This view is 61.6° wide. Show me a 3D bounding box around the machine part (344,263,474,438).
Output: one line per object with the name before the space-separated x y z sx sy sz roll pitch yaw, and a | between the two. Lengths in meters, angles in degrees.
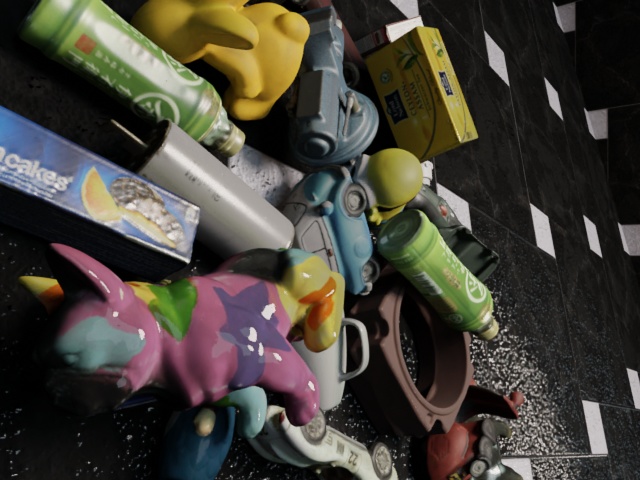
machine part | 0.121 0.142 0.723 0.201 0.087 0.201 -43 109 -50

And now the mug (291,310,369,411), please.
mug | 0.002 0.127 0.578 0.081 0.110 0.107 0 84 -70

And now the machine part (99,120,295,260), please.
machine part | -0.107 -0.036 0.530 0.243 0.079 0.079 42 47 -33

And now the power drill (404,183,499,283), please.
power drill | 0.188 -0.016 0.818 0.232 0.086 0.207 36 23 -28

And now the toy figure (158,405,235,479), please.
toy figure | -0.094 0.142 0.484 0.057 0.064 0.154 38 49 -25

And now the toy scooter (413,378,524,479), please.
toy scooter | 0.210 0.255 0.741 0.075 0.135 0.184 53 43 -23

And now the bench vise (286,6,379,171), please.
bench vise | 0.016 -0.170 0.707 0.240 0.129 0.224 56 21 -54

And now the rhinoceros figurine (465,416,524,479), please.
rhinoceros figurine | 0.245 0.357 0.790 0.112 0.073 0.190 16 63 -47

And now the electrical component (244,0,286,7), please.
electrical component | -0.084 -0.329 0.636 0.058 0.134 0.115 2 71 -50

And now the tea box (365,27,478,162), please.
tea box | 0.145 -0.203 0.770 0.068 0.098 0.169 -23 91 -49

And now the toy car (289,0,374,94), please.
toy car | 0.017 -0.307 0.812 0.202 0.053 0.089 60 29 -8

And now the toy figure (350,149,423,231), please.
toy figure | 0.079 -0.062 0.696 0.082 0.089 0.180 58 -5 13

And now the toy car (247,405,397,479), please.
toy car | 0.004 0.221 0.559 0.201 0.073 0.056 40 47 -33

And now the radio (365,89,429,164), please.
radio | 0.143 -0.223 0.907 0.131 0.073 0.230 48 45 -22

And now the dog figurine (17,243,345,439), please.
dog figurine | -0.096 0.051 0.397 0.219 0.108 0.191 35 53 -28

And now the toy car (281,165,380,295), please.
toy car | -0.001 -0.002 0.638 0.103 0.109 0.161 -21 104 -27

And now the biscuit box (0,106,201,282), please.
biscuit box | -0.197 -0.034 0.423 0.202 0.063 0.059 28 53 -34

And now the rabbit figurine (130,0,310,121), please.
rabbit figurine | -0.107 -0.207 0.566 0.173 0.162 0.121 4 84 -31
